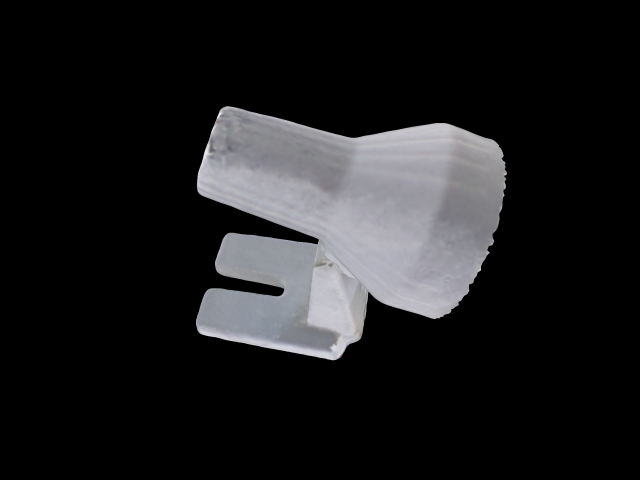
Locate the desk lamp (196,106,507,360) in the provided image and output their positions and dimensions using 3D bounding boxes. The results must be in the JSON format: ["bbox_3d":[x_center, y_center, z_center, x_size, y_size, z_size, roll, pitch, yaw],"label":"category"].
[{"bbox_3d":[0.004,0.001,0.400,0.203,0.214,0.118,8,56,6],"label":"desk lamp"}]
